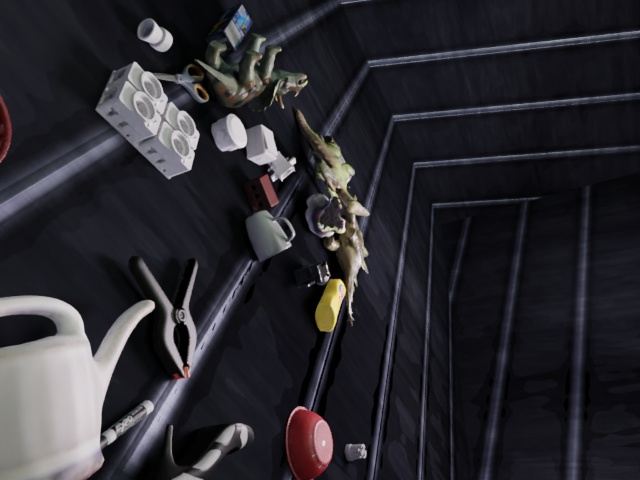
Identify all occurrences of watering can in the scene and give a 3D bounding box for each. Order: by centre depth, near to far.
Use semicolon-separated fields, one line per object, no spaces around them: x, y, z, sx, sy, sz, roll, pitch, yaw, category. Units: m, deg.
-0.299;0.173;0.601;0.103;0.226;0.347;-15;-9;22;watering can

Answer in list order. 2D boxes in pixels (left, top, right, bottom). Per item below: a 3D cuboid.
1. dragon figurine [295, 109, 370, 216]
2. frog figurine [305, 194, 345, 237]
0.021;-0.238;1.578;0.122;0.410;0.244;-35;2;6;dragon figurine
0.005;-0.078;1.555;0.123;0.136;0.160;-37;20;-9;frog figurine
